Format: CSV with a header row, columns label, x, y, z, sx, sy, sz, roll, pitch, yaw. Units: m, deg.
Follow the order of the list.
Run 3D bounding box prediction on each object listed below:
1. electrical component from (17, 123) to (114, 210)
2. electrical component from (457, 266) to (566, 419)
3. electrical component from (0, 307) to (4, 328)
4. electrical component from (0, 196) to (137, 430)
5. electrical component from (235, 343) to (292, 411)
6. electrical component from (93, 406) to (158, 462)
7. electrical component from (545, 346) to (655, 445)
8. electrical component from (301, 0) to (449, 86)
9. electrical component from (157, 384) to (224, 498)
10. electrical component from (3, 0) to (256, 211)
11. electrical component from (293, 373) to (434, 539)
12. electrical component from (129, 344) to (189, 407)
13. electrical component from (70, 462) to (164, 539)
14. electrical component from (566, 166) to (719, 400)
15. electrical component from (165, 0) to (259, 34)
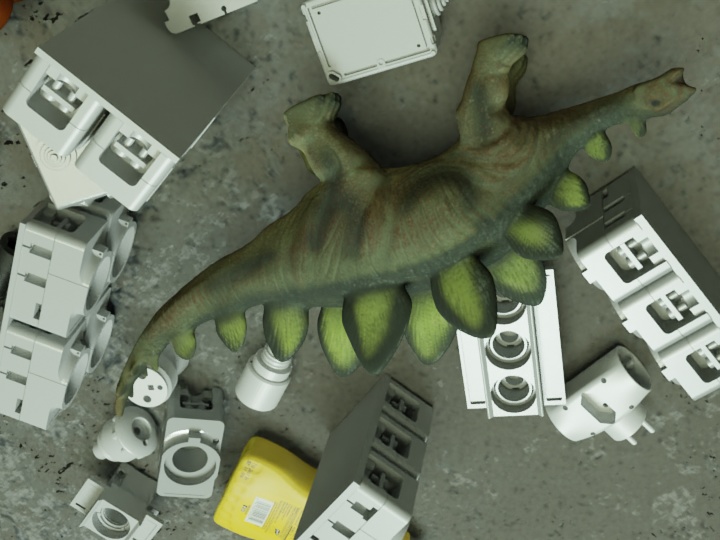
label,x,y,z,sx,sy,sz,roll,pitch,yaw
electrical component,-0.217,-0.102,0.817,0.048,0.099,0.099,-16,114,5
electrical component,0.118,0.049,0.851,0.079,0.063,0.121,-4,117,13
electrical component,-0.347,0.066,0.954,0.078,0.058,0.057,-4,114,13
electrical component,-0.242,0.027,0.885,0.060,0.105,0.186,20,120,0
electrical component,-0.077,0.085,0.922,0.040,0.040,0.078,27,119,-4
electrical component,-0.220,0.156,0.986,0.062,0.048,0.048,-29,109,33
electrical component,0.207,0.112,0.880,0.079,0.043,0.077,42,117,-12
electrical component,0.017,-0.177,0.752,0.096,0.061,0.061,-13,114,17
electrical component,-0.151,0.156,0.958,0.050,0.055,0.089,6,120,-13
electrical component,-0.154,-0.124,0.742,0.105,0.186,0.060,39,118,-10
electrical component,0.009,0.170,0.887,0.062,0.150,0.089,36,119,-8
electrical component,-0.178,0.086,0.933,0.045,0.055,0.045,5,118,9
electrical component,-0.223,0.219,1.008,0.081,0.063,0.042,34,118,-8
electrical component,0.222,0.012,0.797,0.062,0.089,0.150,-34,107,25
electrical component,-0.097,-0.211,0.759,0.089,0.055,0.050,-17,113,19
